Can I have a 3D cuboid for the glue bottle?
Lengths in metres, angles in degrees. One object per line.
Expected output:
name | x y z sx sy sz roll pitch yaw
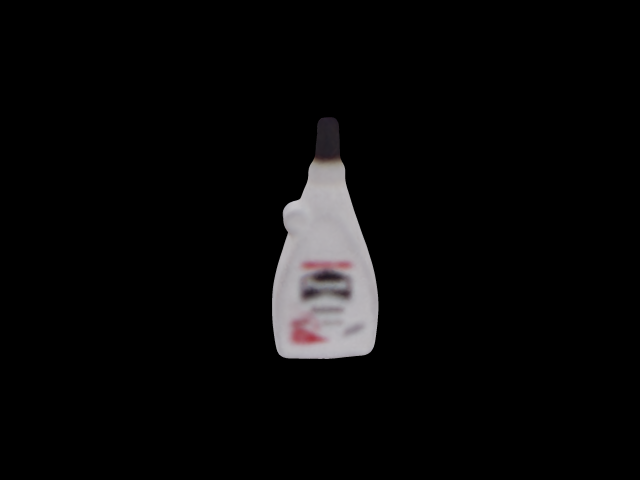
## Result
glue bottle | 0.004 0.001 0.400 0.078 0.173 0.037 -3 22 -7
